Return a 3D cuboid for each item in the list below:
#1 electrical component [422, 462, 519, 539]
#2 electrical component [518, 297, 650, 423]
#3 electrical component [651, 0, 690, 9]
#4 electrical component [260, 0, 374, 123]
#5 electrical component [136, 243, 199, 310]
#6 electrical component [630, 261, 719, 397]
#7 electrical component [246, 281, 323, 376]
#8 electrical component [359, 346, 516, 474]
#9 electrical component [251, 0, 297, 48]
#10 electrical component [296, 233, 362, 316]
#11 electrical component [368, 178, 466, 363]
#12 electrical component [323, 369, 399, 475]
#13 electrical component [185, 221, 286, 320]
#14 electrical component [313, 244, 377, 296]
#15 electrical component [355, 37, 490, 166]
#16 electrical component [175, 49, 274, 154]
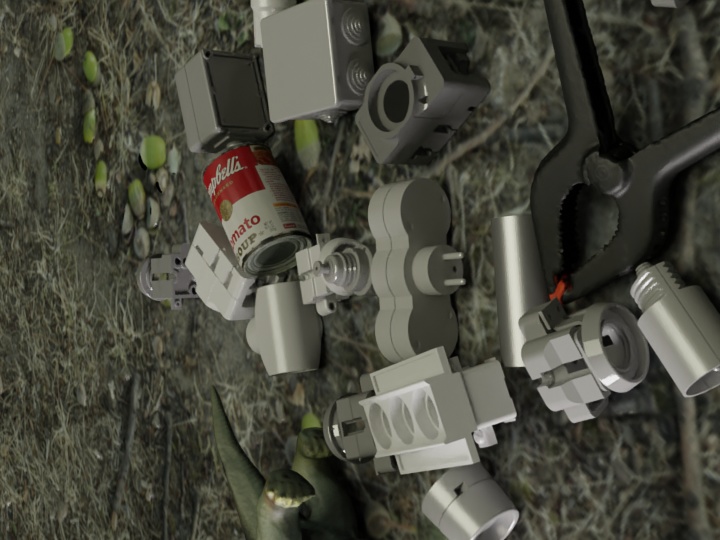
[{"bbox_3d":[0.080,0.172,0.768,0.047,0.055,0.055,46,125,34],"label":"electrical component"},{"bbox_3d":[0.144,0.053,0.680,0.057,0.058,0.078,-25,96,44],"label":"electrical component"},{"bbox_3d":[0.164,-0.197,0.642,0.057,0.058,0.078,22,147,49],"label":"electrical component"},{"bbox_3d":[-0.033,-0.171,0.883,0.100,0.048,0.099,-5,91,49],"label":"electrical component"},{"bbox_3d":[-0.193,0.007,1.088,0.055,0.048,0.066,-2,90,42],"label":"electrical component"},{"bbox_3d":[0.189,0.030,0.640,0.043,0.043,0.081,-51,55,38],"label":"electrical component"},{"bbox_3d":[-0.074,0.054,0.949,0.079,0.044,0.077,-17,79,49],"label":"electrical component"},{"bbox_3d":[0.054,0.099,0.763,0.121,0.063,0.078,-33,73,65],"label":"electrical component"},{"bbox_3d":[-0.076,-0.219,0.943,0.040,0.040,0.046,17,110,48],"label":"electrical component"},{"bbox_3d":[-0.021,0.000,0.885,0.055,0.048,0.066,-21,76,56],"label":"electrical component"},{"bbox_3d":[0.051,0.001,0.794,0.074,0.052,0.138,-5,88,50],"label":"electrical component"},{"bbox_3d":[0.008,0.122,0.847,0.057,0.058,0.078,-21,75,45],"label":"electrical component"},{"bbox_3d":[-0.118,0.003,0.994,0.089,0.050,0.055,48,126,37],"label":"electrical component"},{"bbox_3d":[0.000,0.000,0.838,0.040,0.078,0.040,-5,84,58],"label":"electrical component"},{"bbox_3d":[0.042,-0.123,0.796,0.089,0.056,0.050,-49,56,39],"label":"electrical component"},{"bbox_3d":[-0.126,-0.145,0.988,0.061,0.062,0.096,-27,72,47],"label":"electrical component"}]
